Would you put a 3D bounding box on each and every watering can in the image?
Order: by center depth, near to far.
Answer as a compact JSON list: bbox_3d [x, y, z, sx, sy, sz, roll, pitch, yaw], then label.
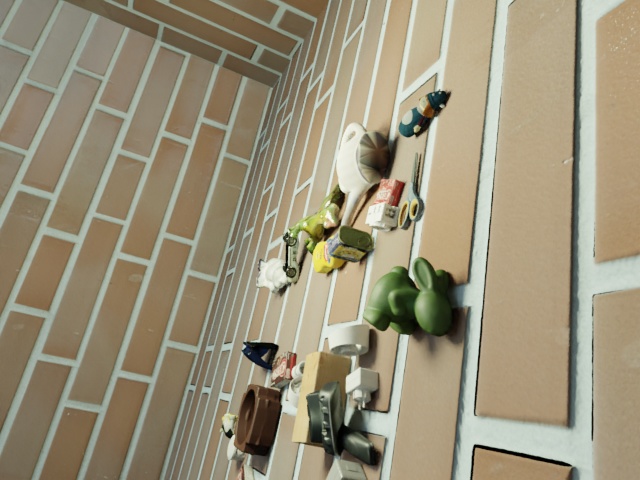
[{"bbox_3d":[0.113,-0.181,1.499,0.223,0.104,0.350,165,108,-65],"label":"watering can"}]

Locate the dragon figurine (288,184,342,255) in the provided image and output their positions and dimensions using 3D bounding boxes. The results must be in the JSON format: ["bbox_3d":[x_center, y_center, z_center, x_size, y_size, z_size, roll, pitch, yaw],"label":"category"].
[{"bbox_3d":[0.005,-0.088,1.747,0.241,0.121,0.415,-49,13,8],"label":"dragon figurine"}]

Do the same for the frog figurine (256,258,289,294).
[{"bbox_3d":[-0.158,0.136,1.984,0.159,0.120,0.140,-2,55,32],"label":"frog figurine"}]
